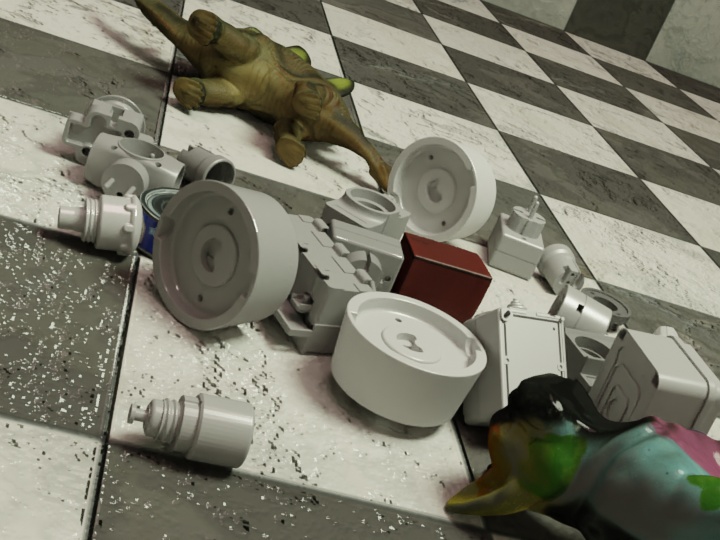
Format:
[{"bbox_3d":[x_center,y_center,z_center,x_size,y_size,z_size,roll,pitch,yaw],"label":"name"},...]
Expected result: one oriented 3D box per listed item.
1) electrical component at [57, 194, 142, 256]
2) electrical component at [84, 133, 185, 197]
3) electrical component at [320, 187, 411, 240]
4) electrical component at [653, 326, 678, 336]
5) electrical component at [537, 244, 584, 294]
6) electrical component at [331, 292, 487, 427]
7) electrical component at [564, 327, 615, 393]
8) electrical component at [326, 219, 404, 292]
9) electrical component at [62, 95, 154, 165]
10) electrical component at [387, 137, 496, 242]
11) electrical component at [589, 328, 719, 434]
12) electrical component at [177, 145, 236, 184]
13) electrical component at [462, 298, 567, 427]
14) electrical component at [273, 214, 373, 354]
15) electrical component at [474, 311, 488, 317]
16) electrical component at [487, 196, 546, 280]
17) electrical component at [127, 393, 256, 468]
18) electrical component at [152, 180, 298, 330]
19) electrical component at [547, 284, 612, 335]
[{"bbox_3d":[-0.201,-0.037,0.830,0.062,0.048,0.048,6,27,-19],"label":"electrical component"},{"bbox_3d":[-0.198,-0.080,0.922,0.077,0.044,0.079,21,22,-4],"label":"electrical component"},{"bbox_3d":[0.002,-0.041,1.004,0.050,0.055,0.089,32,25,21],"label":"electrical component"},{"bbox_3d":[0.285,0.084,1.003,0.043,0.043,0.081,25,23,5],"label":"electrical component"},{"bbox_3d":[0.210,0.001,1.124,0.040,0.040,0.046,13,31,-22],"label":"electrical component"},{"bbox_3d":[0.031,0.070,0.782,0.108,0.060,0.108,19,23,-8],"label":"electrical component"},{"bbox_3d":[0.215,0.095,0.890,0.121,0.063,0.078,12,25,-24],"label":"electrical component"},{"bbox_3d":[0.000,0.000,0.924,0.066,0.047,0.076,17,23,-12],"label":"electrical component"},{"bbox_3d":[-0.227,-0.126,0.981,0.078,0.058,0.057,17,27,-14],"label":"electrical component"},{"bbox_3d":[0.089,-0.081,1.113,0.108,0.108,0.060,37,21,30],"label":"electrical component"},{"bbox_3d":[0.210,0.109,0.792,0.057,0.113,0.078,12,25,-16],"label":"electrical component"},{"bbox_3d":[-0.146,-0.094,1.009,0.046,0.040,0.040,32,24,36],"label":"electrical component"},{"bbox_3d":[0.114,0.070,0.813,0.062,0.061,0.096,9,70,-28],"label":"electrical component"},{"bbox_3d":[-0.041,0.007,0.851,0.079,0.063,0.121,7,28,-34],"label":"electrical component"},{"bbox_3d":[0.126,0.058,0.918,0.062,0.043,0.043,7,28,-35],"label":"electrical component"},{"bbox_3d":[0.171,-0.041,1.131,0.047,0.076,0.065,21,23,-4],"label":"electrical component"},{"bbox_3d":[-0.099,0.093,0.641,0.078,0.040,0.040,14,24,-18],"label":"electrical component"},{"bbox_3d":[-0.094,-0.010,0.792,0.108,0.108,0.060,37,21,31],"label":"electrical component"},{"bbox_3d":[0.200,0.048,0.992,0.047,0.055,0.055,27,23,1],"label":"electrical component"}]
